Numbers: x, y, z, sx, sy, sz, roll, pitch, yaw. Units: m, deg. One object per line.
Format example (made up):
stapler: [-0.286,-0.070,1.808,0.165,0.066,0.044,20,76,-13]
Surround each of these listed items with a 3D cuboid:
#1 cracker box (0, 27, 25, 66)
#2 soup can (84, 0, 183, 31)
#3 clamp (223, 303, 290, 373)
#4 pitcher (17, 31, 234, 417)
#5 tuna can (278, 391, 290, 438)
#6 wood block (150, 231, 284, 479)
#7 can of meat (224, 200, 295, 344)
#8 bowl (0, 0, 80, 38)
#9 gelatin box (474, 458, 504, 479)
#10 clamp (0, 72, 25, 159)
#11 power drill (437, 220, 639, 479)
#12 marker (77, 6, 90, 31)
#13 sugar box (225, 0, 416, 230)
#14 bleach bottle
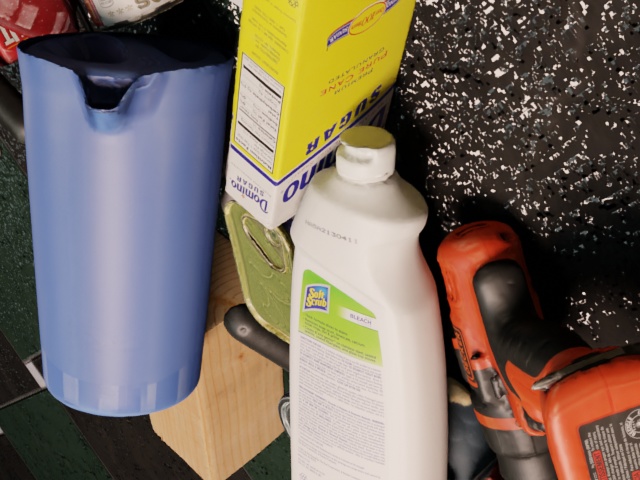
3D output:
cracker box: [-0.299,-0.246,0.848,0.164,0.072,0.213,9,129,53]
soup can: [-0.129,-0.189,0.660,0.069,0.068,0.102,10,130,51]
clamp: [0.003,0.090,0.739,0.171,0.120,0.039,46,114,7]
pitcher: [-0.128,-0.016,0.713,0.145,0.148,0.243,22,116,39]
tuna can: [0.005,0.151,0.859,0.086,0.033,0.086,38,148,29]
wood block: [-0.092,0.101,0.892,0.091,0.090,0.206,37,147,30]
can of meat: [-0.004,0.001,0.663,0.058,0.083,0.102,29,142,38]
bowl: [-0.219,-0.202,0.713,0.162,0.055,0.162,26,163,8]
gelatin box: [0.126,0.175,0.666,0.073,0.030,0.089,47,-171,12]
clamp: [-0.295,-0.148,0.836,0.210,0.036,0.165,56,153,-7]
power drill: [0.118,0.094,0.533,0.188,0.057,0.184,-129,19,-73]
marker: [-0.186,-0.159,0.825,0.020,0.020,0.121,6,126,53]
sugar box: [0.001,-0.090,0.551,0.048,0.093,0.176,41,149,23]
bleach bottle: [0.031,0.058,0.605,0.103,0.068,0.251,18,125,27]
